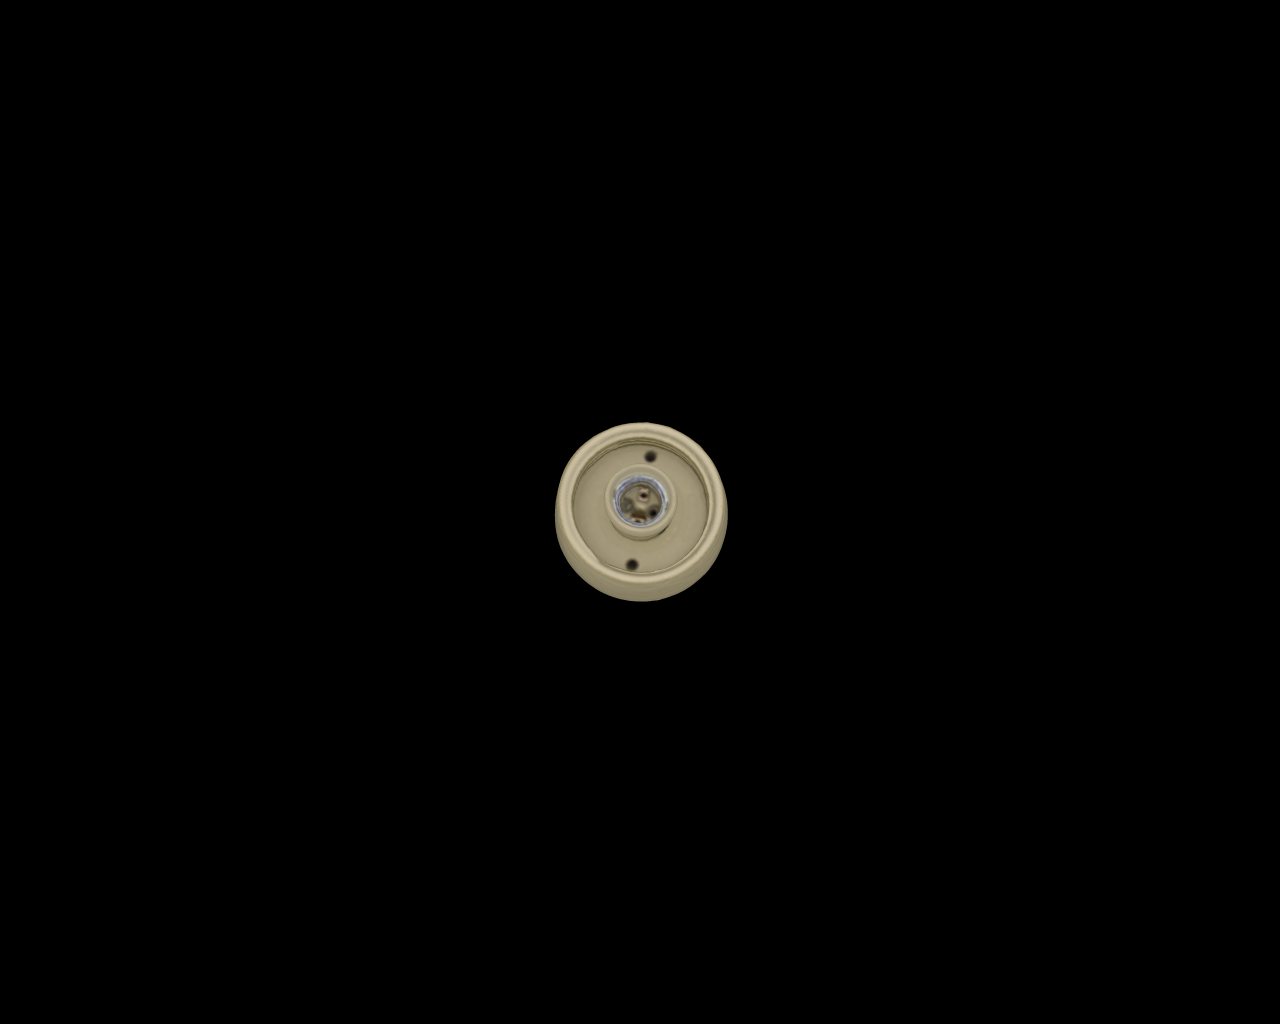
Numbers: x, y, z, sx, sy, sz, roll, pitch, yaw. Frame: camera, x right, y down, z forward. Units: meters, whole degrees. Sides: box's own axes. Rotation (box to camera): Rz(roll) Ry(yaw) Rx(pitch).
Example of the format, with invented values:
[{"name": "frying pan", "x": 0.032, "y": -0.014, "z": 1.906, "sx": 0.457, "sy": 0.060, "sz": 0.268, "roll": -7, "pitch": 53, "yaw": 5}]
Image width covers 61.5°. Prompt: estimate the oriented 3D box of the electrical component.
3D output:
[{"name": "electrical component", "x": 0.001, "y": -0.003, "z": 0.650, "sx": 0.108, "sy": 0.108, "sz": 0.060, "roll": 0, "pitch": -12, "yaw": 0}]
